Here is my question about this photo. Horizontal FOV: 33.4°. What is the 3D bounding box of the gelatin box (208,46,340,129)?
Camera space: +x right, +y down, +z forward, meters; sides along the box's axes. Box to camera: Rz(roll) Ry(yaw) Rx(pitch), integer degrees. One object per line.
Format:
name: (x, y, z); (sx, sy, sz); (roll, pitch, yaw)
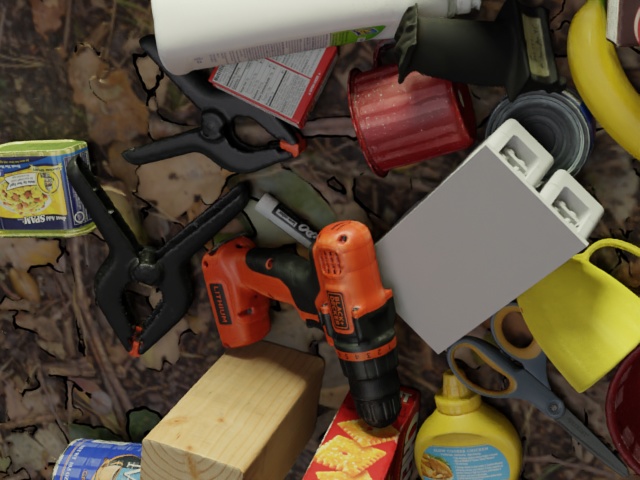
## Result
gelatin box: (-0.039, -0.146, 0.899); (0.089, 0.030, 0.073); (26, 89, 8)

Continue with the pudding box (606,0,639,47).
pudding box: (0.257, -0.197, 0.768); (0.090, 0.039, 0.113); (-3, 109, -1)

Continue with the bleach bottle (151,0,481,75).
bleach bottle: (-0.001, -0.179, 0.841); (0.251, 0.102, 0.068); (-7, 94, -1)

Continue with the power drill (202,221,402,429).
power drill: (-0.013, 0.068, 0.935); (0.188, 0.057, 0.184); (5, 113, 42)

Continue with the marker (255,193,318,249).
marker: (-0.006, 0.001, 0.963); (0.121, 0.020, 0.020); (38, 117, 3)

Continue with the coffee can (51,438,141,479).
coffee can: (-0.186, 0.257, 1.077); (0.140, 0.102, 0.103); (1, 110, 20)

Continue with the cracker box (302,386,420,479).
cracker box: (0.029, 0.242, 0.931); (0.072, 0.213, 0.164); (12, 113, 13)

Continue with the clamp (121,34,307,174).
clamp: (-0.095, -0.115, 0.942); (0.171, 0.039, 0.120); (8, 116, 11)

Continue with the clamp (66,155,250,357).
clamp: (-0.171, 0.017, 1.002); (0.164, 0.036, 0.210); (16, 120, -10)

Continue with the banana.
banana: (0.246, -0.106, 0.821); (0.070, 0.037, 0.198); (-33, 96, 28)

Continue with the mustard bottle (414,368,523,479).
mustard bottle: (0.136, 0.206, 0.965); (0.096, 0.058, 0.191); (-5, 108, 22)

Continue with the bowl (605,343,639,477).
bowl: (0.318, 0.133, 0.873); (0.162, 0.055, 0.162); (7, 111, 18)

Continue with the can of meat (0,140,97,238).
can of meat: (-0.265, -0.049, 1.018); (0.102, 0.057, 0.084); (0, 107, 19)

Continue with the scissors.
scissors: (0.206, 0.125, 0.930); (0.201, 0.016, 0.096); (27, 95, -8)

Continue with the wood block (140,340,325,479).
wood block: (-0.073, 0.175, 0.948); (0.090, 0.205, 0.091); (14, 113, 14)

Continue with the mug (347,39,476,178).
mug: (0.075, -0.115, 0.860); (0.082, 0.093, 0.117); (-14, 68, 19)

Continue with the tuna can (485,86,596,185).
tuna can: (0.176, -0.084, 0.857); (0.086, 0.033, 0.086); (7, 111, 18)
